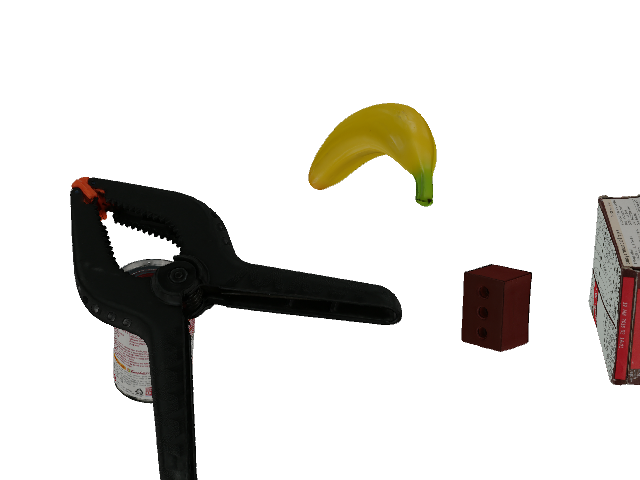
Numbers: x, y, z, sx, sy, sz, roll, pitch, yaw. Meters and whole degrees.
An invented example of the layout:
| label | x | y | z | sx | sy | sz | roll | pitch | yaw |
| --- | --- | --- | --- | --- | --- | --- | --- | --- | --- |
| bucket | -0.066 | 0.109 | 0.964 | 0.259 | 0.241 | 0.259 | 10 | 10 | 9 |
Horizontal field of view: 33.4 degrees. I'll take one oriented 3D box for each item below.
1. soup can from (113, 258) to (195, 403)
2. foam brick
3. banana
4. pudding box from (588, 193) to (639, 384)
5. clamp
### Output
| label | x | y | z | sx | sy | sz | roll | pitch | yaw |
| --- | --- | --- | --- | --- | --- | --- | --- | --- | --- |
| soup can | -0.138 | 0.076 | 0.888 | 0.068 | 0.102 | 0.068 | 5 | 32 | -3 |
| foam brick | 0.182 | 0.069 | 1.105 | 0.053 | 0.078 | 0.051 | 12 | 19 | 42 |
| banana | 0.037 | -0.068 | 0.787 | 0.037 | 0.069 | 0.198 | 24 | -3 | -21 |
| pudding box | 0.210 | 0.031 | 0.723 | 0.039 | 0.090 | 0.113 | 0 | 27 | 4 |
| clamp | -0.068 | 0.027 | 0.618 | 0.164 | 0.210 | 0.036 | -32 | -30 | -17 |
